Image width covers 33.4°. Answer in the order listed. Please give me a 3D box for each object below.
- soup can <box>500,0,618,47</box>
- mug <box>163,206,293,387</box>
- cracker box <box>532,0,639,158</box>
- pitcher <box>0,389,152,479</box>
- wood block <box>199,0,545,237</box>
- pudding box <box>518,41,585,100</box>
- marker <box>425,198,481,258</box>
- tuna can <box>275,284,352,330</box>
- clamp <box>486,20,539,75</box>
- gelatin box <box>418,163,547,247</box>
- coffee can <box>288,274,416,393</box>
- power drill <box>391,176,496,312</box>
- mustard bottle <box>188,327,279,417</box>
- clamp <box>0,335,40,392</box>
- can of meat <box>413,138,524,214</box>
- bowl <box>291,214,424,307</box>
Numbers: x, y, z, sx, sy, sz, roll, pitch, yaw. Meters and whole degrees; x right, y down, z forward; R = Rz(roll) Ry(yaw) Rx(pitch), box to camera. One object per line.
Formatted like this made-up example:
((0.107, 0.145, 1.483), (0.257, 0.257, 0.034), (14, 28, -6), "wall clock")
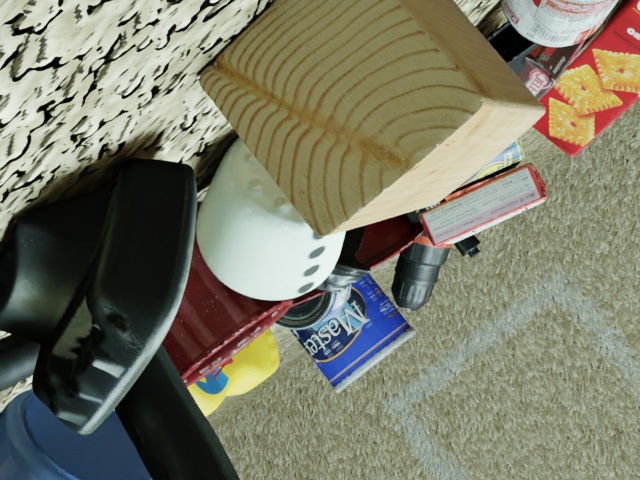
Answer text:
((0.139, -0.153, 0.587), (0.068, 0.068, 0.102), (-37, 173, -3), "soup can")
((-0.067, 0.027, 0.649), (0.117, 0.081, 0.093), (-37, 173, -9), "mug")
((0.280, -0.186, 0.910), (0.164, 0.072, 0.214), (-52, -179, -29), "cracker box")
((-0.216, 0.207, 0.685), (0.243, 0.149, 0.145), (-54, -150, 16), "pitcher")
((0.038, -0.070, 0.528), (0.090, 0.091, 0.205), (-40, 173, 18), "wood block")
((0.173, -0.138, 0.892), (0.090, 0.039, 0.114), (-51, -177, -33), "pudding box")
((0.090, -0.035, 0.871), (0.020, 0.121, 0.020), (-37, 173, -6), "marker")
((-0.018, 0.034, 0.927), (0.086, 0.086, 0.033), (-42, 170, 28), "tuna can")
((0.099, -0.116, 0.741), (0.164, 0.036, 0.210), (-26, 174, -12), "clamp")
((0.121, -0.025, 0.779), (0.089, 0.030, 0.073), (-26, 175, 13), "gelatin box")
((0.015, 0.070, 1.093), (0.102, 0.140, 0.103), (-37, 173, -6), "coffee can")
((0.129, -0.029, 1.091), (0.187, 0.057, 0.184), (-31, 139, -69), "power drill")
((-0.104, 0.086, 0.785), (0.058, 0.096, 0.191), (-38, 173, 24), "mustard bottle")
((-0.201, 0.087, 0.558), (0.120, 0.039, 0.171), (-46, 167, 16), "clamp")
((0.095, -0.063, 0.765), (0.084, 0.057, 0.102), (-23, 177, 3), "can of meat")
((-0.005, 0.001, 0.799), (0.162, 0.055, 0.162), (-26, -173, 3), "bowl")
